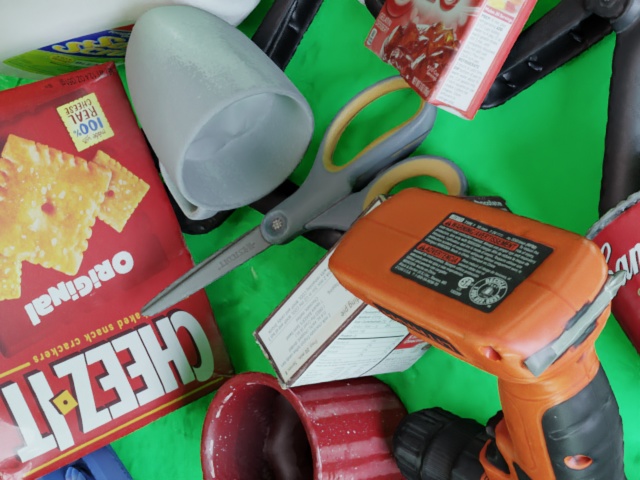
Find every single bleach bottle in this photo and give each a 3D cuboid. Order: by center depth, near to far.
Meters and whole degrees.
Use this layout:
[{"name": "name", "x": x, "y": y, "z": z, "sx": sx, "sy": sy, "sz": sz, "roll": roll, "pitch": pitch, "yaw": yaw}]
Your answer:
[{"name": "bleach bottle", "x": -0.127, "y": -0.152, "z": 0.680, "sx": 0.251, "sy": 0.102, "sz": 0.068, "roll": -3, "pitch": 85, "yaw": 47}]

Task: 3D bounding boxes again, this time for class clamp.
[{"name": "clamp", "x": 0.126, "y": -0.101, "z": 0.461, "sx": 0.120, "sy": 0.039, "sz": 0.171, "roll": 38, "pitch": 114, "yaw": 40}, {"name": "clamp", "x": -0.056, "y": -0.067, "z": 0.653, "sx": 0.210, "sy": 0.036, "sz": 0.164, "roll": -6, "pitch": 85, "yaw": 43}]

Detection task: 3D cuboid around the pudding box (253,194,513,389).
[{"name": "pudding box", "x": 0.035, "y": 0.025, "z": 0.517, "sx": 0.114, "sy": 0.089, "sz": 0.039, "roll": -50, "pitch": 56, "yaw": 34}]

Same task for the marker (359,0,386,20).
[{"name": "marker", "x": 0.015, "y": -0.154, "z": 0.592, "sx": 0.121, "sy": 0.020, "sz": 0.020, "roll": 55, "pitch": 126, "yaw": 32}]

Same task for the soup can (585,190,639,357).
[{"name": "soup can", "x": 0.153, "y": 0.031, "z": 0.409, "sx": 0.069, "sy": 0.068, "sz": 0.102, "roll": -46, "pitch": 59, "yaw": 36}]

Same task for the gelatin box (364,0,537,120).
[{"name": "gelatin box", "x": 0.061, "y": -0.109, "z": 0.510, "sx": 0.073, "sy": 0.030, "sz": 0.089, "roll": -62, "pitch": 29, "yaw": 19}]

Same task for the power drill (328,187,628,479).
[{"name": "power drill", "x": 0.073, "y": 0.069, "z": 0.434, "sx": 0.185, "sy": 0.057, "sz": 0.187, "roll": 20, "pitch": 147, "yaw": 49}]

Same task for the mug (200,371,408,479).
[{"name": "mug", "x": -0.011, "y": 0.118, "z": 0.569, "sx": 0.117, "sy": 0.081, "sz": 0.093, "roll": -37, "pitch": 64, "yaw": 39}]

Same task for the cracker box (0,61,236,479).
[{"name": "cracker box", "x": -0.162, "y": 0.018, "z": 0.629, "sx": 0.072, "sy": 0.163, "sz": 0.214, "roll": -19, "pitch": 93, "yaw": 53}]

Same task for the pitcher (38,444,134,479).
[{"name": "pitcher", "x": -0.157, "y": 0.203, "z": 0.694, "sx": 0.149, "sy": 0.145, "sz": 0.243, "roll": -42, "pitch": 51, "yaw": -1}]

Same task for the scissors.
[{"name": "scissors", "x": -0.004, "y": 0.001, "z": 0.563, "sx": 0.202, "sy": 0.016, "sz": 0.096, "roll": -47, "pitch": 67, "yaw": 10}]
